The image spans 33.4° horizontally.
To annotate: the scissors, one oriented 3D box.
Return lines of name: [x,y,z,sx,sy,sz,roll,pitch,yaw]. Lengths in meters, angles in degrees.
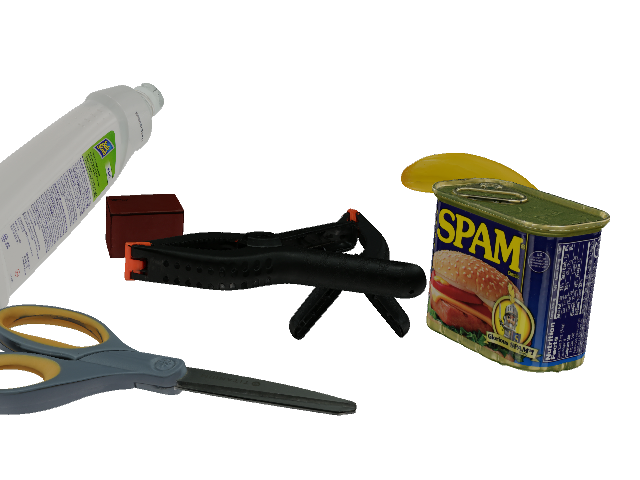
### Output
scissors: [-0.093,0.072,0.516,0.202,0.016,0.096,16,29,27]

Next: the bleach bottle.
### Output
bleach bottle: [-0.227,-0.054,0.943,0.068,0.103,0.250,27,53,19]

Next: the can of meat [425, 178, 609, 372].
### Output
can of meat: [0.104,0.017,0.590,0.057,0.084,0.102,-8,20,-32]

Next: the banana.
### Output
banana: [0.140,-0.033,0.897,0.037,0.070,0.198,6,27,-44]

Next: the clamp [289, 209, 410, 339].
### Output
clamp: [0.042,0.038,1.111,0.120,0.171,0.039,9,-39,8]

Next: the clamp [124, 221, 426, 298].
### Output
clamp: [-0.036,0.015,0.785,0.209,0.036,0.165,-2,13,-23]

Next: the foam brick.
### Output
foam brick: [-0.189,-0.016,1.140,0.078,0.051,0.053,-3,24,-16]
